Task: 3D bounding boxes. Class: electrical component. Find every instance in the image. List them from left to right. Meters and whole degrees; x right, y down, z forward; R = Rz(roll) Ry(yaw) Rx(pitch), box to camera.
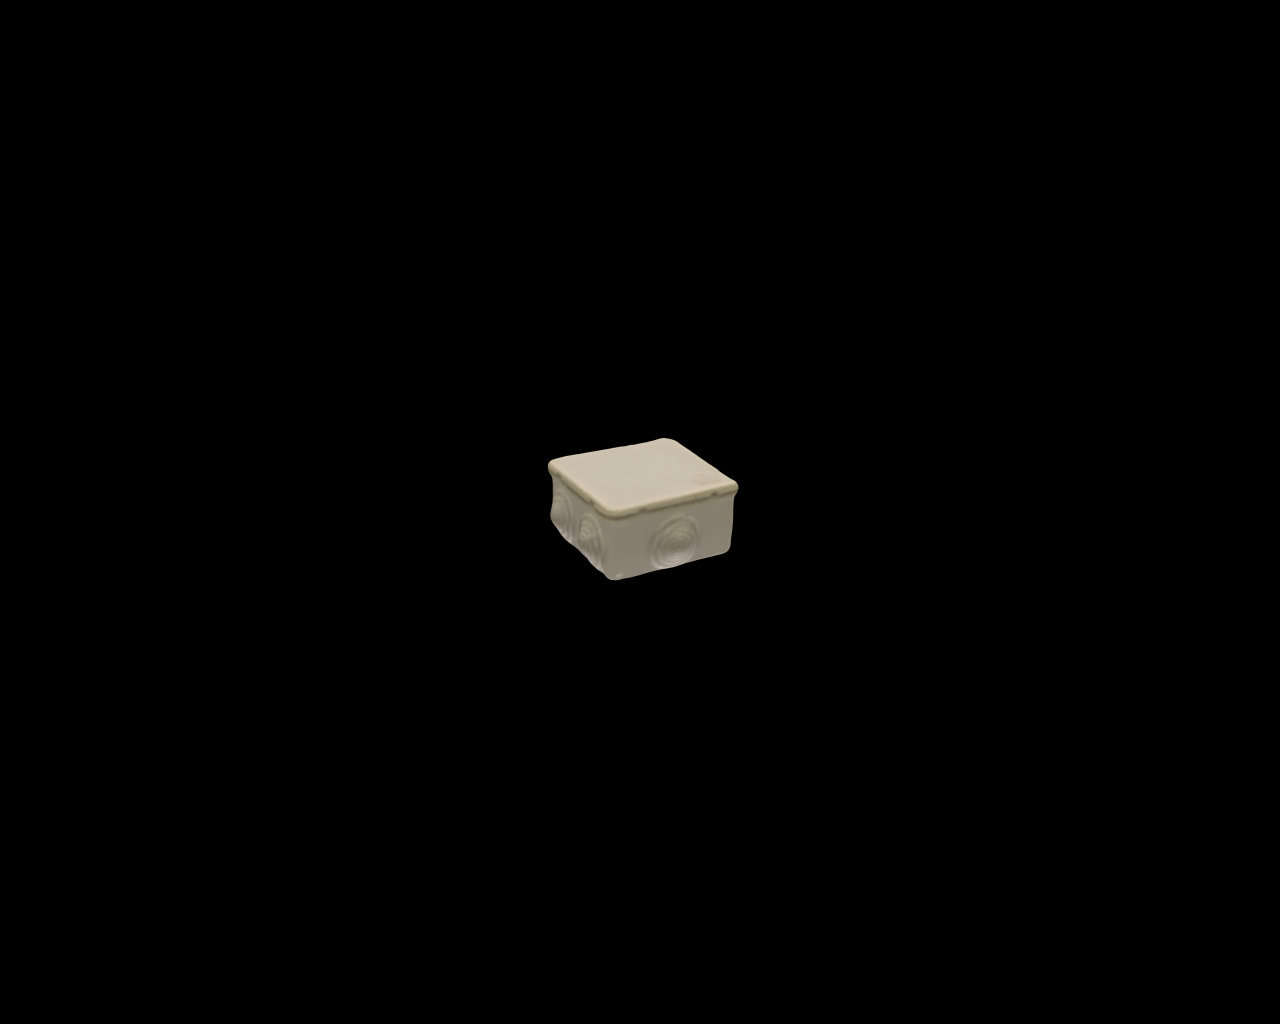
[{"bbox_3d":[0.001,-0.003,0.650,0.100,0.048,0.100,-12,27,-25],"label":"electrical component"}]
